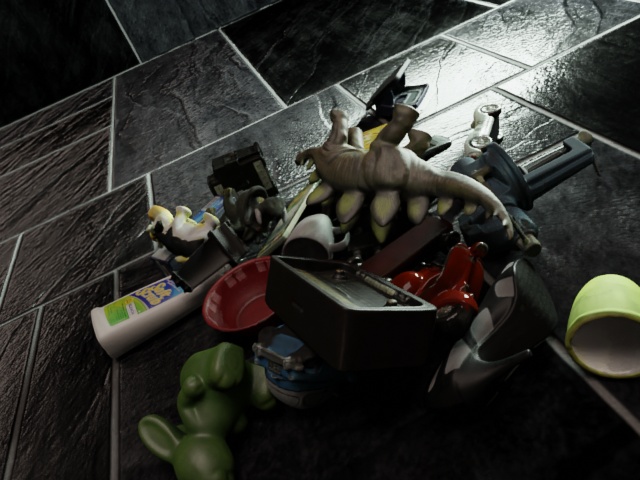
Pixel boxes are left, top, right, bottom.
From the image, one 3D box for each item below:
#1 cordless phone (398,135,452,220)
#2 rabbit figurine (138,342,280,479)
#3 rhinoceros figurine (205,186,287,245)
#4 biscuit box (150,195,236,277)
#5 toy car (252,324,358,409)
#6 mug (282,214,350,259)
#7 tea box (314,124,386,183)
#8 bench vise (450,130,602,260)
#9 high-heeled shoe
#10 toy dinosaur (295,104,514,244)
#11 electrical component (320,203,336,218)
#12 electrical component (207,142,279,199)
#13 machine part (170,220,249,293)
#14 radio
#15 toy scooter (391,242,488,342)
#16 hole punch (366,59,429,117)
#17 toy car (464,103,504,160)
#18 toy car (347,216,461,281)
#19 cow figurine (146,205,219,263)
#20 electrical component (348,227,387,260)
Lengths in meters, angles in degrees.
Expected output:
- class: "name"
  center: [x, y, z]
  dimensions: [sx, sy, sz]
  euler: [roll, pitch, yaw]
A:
- class: "cordless phone"
  center: [0.183, -0.128, 0.969]
  dimensions: [0.184, 0.088, 0.147]
  euler: [-29, 35, -15]
- class: "rabbit figurine"
  center: [-0.146, 0.229, 0.665]
  dimensions: [0.159, 0.121, 0.170]
  euler: [-12, 51, 22]
- class: "rhinoceros figurine"
  center: [-0.138, -0.041, 0.986]
  dimensions: [0.073, 0.112, 0.190]
  euler: [-1, -18, -43]
- class: "biscuit box"
  center: [-0.237, -0.007, 1.064]
  dimensions: [0.059, 0.062, 0.203]
  euler: [10, 46, 39]
- class: "toy car"
  center: [-0.014, 0.160, 0.678]
  dimensions: [0.109, 0.102, 0.161]
  euler: [16, 11, 31]
- class: "mug"
  center: [-0.002, -0.003, 0.910]
  dimensions: [0.110, 0.080, 0.107]
  euler: [-17, 28, 22]
- class: "tea box"
  center: [0.076, -0.159, 1.079]
  dimensions: [0.170, 0.068, 0.098]
  euler: [-18, 36, 6]
- class: "bench vise"
  center: [0.307, -0.081, 0.798]
  dimensions: [0.241, 0.128, 0.224]
  euler: [-30, 30, 7]
- class: "high-heeled shoe"
  center: [0.208, 0.117, 0.670]
  dimensions: [0.145, 0.086, 0.249]
  euler: [-40, 4, 34]
- class: "toy dinosaur"
  center: [0.098, -0.098, 0.824]
  dimensions: [0.472, 0.105, 0.198]
  euler: [13, 77, 49]
- class: "electrical component"
  center: [0.034, -0.078, 0.992]
  dimensions: [0.048, 0.119, 0.075]
  euler: [9, -3, -22]
- class: "electrical component"
  center: [-0.169, -0.130, 1.141]
  dimensions: [0.134, 0.114, 0.058]
  euler: [-21, 33, 0]
- class: "machine part"
  center: [-0.185, 0.034, 0.897]
  dimensions: [0.139, 0.084, 0.039]
  euler: [-40, 21, -27]
- class: "radio"
  center: [0.030, 0.081, 0.659]
  dimensions: [0.131, 0.073, 0.230]
  euler: [4, 12, -26]
- class: "toy scooter"
  center: [0.152, 0.060, 0.694]
  dimensions: [0.135, 0.075, 0.184]
  euler: [-56, 17, -16]
- class: "hole punch"
  center: [0.183, -0.341, 1.256]
  dimensions: [0.116, 0.092, 0.142]
  euler: [-31, 24, 48]
- class: "toy car"
  center: [0.295, -0.178, 0.973]
  dimensions: [0.056, 0.073, 0.202]
  euler: [3, 42, 26]
- class: "toy car"
  center: [0.124, 0.028, 0.821]
  dimensions: [0.202, 0.053, 0.089]
  euler: [-35, 44, -22]
- class: "cow figurine"
  center: [-0.255, -0.007, 0.969]
  dimensions: [0.168, 0.068, 0.098]
  euler: [13, 63, 27]
- class: "electrical component"
  center: [0.080, 0.006, 0.900]
  dimensions: [0.063, 0.021, 0.094]
  euler: [-13, 35, 14]
